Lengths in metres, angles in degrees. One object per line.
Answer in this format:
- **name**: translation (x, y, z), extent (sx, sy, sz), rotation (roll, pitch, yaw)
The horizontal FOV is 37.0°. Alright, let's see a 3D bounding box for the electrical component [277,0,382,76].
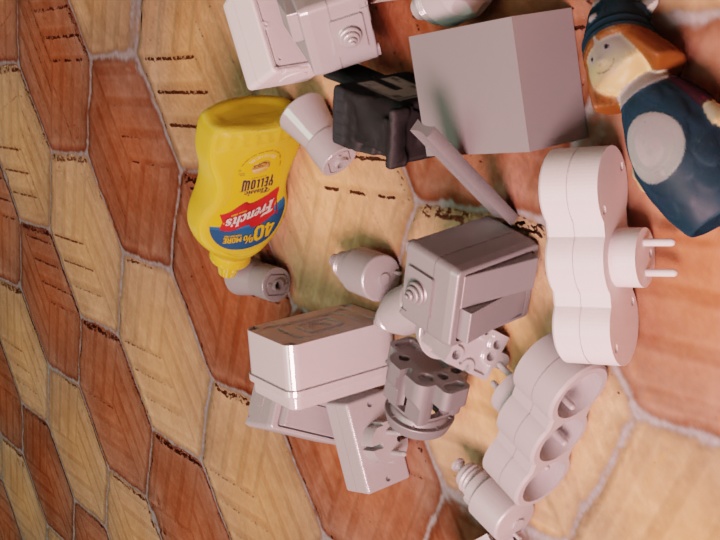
- **electrical component**: translation (-0.026, -0.193, 0.809), extent (0.061, 0.061, 0.096), rotation (74, 176, -48)

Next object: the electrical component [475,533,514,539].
- **electrical component**: translation (0.090, 0.241, 0.853), extent (0.042, 0.081, 0.063), rotation (63, 174, 20)

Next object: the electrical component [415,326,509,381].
- **electrical component**: translation (0.073, 0.050, 0.811), extent (0.048, 0.066, 0.055), rotation (-62, 33, 3)

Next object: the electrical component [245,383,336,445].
- **electrical component**: translation (-0.047, 0.125, 0.998), extent (0.061, 0.096, 0.061), rotation (-5, 70, 58)

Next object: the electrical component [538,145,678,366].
- **electrical component**: translation (0.158, -0.008, 0.660), extent (0.074, 0.052, 0.138), rotation (1, 106, 34)

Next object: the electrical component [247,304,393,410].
- **electrical component**: translation (-0.033, 0.073, 0.928), extent (0.078, 0.113, 0.057), rotation (16, 114, 54)

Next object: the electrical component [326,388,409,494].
- **electrical component**: translation (0.017, 0.151, 0.948), extent (0.076, 0.047, 0.083), rotation (-9, 96, 58)

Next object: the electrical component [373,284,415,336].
- **electrical component**: translation (0.035, 0.034, 0.875), extent (0.078, 0.040, 0.040), rotation (-30, 78, 57)

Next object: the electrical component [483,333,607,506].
- **electrical component**: translation (0.118, 0.096, 0.763), extent (0.073, 0.052, 0.138), rotation (47, 139, 36)

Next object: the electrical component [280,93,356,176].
- **electrical component**: translation (-0.033, -0.113, 0.915), extent (0.065, 0.044, 0.044), rotation (54, 143, 21)

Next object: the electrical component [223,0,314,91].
- **electrical component**: translation (-0.073, -0.207, 0.914), extent (0.061, 0.062, 0.096), rotation (-18, 88, 58)

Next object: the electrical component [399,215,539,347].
- **electrical component**: translation (0.074, 0.010, 0.752), extent (0.061, 0.096, 0.061), rotation (34, 131, 41)

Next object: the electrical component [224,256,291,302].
- **electrical component**: translation (-0.100, 0.009, 1.071), extent (0.065, 0.044, 0.044), rotation (16, 116, 48)

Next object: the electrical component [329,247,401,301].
- **electrical component**: translation (0.000, 0.000, 0.913), extent (0.078, 0.040, 0.040), rotation (21, 121, 52)

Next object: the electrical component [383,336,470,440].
- **electrical component**: translation (0.051, 0.099, 0.864), extent (0.078, 0.058, 0.057), rotation (39, 131, 42)

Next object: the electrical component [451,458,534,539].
- **electrical component**: translation (0.100, 0.175, 0.837), extent (0.078, 0.040, 0.040), rotation (42, 136, 40)

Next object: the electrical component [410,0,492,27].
- **electrical component**: translation (0.059, -0.188, 0.738), extent (0.062, 0.043, 0.043), rotation (-8, 97, 59)
